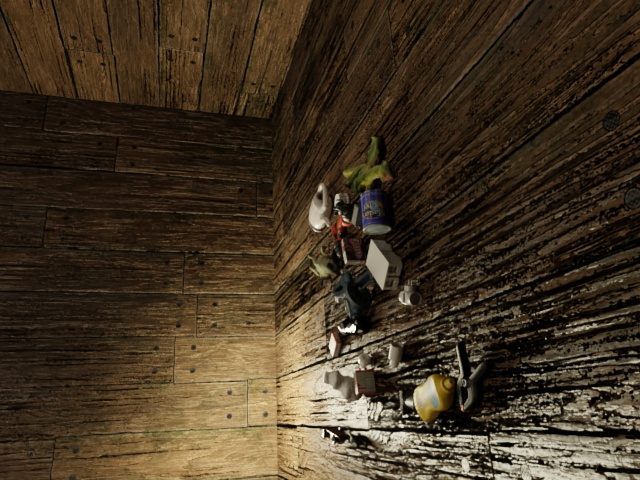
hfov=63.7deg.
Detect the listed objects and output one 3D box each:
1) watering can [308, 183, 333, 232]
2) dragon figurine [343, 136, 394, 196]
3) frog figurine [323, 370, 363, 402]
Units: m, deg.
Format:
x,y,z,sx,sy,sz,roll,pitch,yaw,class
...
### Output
x,y,z,sx,sy,sz,roll,pitch,yaw,class
0.008,-0.129,2.560,0.356,0.104,0.219,-96,16,-46,watering can
0.190,-0.299,2.042,0.239,0.121,0.418,-62,26,18,dragon figurine
0.092,0.579,2.042,0.139,0.159,0.121,-124,39,-65,frog figurine
